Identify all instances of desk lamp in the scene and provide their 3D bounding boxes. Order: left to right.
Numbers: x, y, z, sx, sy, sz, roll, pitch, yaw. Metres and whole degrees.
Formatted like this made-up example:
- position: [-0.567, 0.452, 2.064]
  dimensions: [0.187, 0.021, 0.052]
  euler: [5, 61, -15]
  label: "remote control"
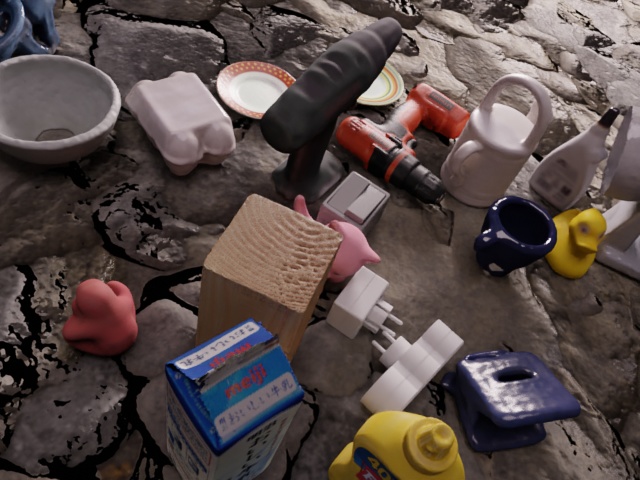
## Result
- position: [0.455, -0.058, 0.772]
  dimensions: [0.203, 0.213, 0.118]
  euler: [27, 52, 5]
  label: "desk lamp"

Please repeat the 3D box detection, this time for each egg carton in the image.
- position: [-0.182, -0.157, 0.758]
  dimensions: [0.107, 0.069, 0.150]
  euler: [-26, 64, -30]
  label: "egg carton"

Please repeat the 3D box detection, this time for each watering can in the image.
- position: [0.252, -0.147, 0.794]
  dimensions: [0.101, 0.194, 0.173]
  euler: [32, 52, 9]
  label: "watering can"

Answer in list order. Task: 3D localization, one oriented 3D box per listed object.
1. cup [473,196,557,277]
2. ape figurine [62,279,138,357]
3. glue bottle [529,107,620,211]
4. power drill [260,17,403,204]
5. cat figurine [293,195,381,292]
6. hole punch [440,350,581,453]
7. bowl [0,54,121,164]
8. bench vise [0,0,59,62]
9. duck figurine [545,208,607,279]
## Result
- position: [0.232, 0.009, 0.735]
  dimensions: [0.118, 0.095, 0.091]
  euler: [-18, 61, -26]
  label: "cup"
- position: [-0.217, 0.070, 0.565]
  dimensions: [0.078, 0.092, 0.076]
  euler: [-29, 66, -31]
  label: "ape figurine"
- position: [0.373, -0.121, 0.822]
  dimensions: [0.037, 0.173, 0.078]
  euler: [-30, 66, -31]
  label: "glue bottle"
- position: [0.008, -0.154, 0.721]
  dimensions: [0.075, 0.208, 0.230]
  euler: [36, 53, 12]
  label: "power drill"
- position: [0.006, 0.002, 0.662]
  dimensions: [0.067, 0.117, 0.127]
  euler: [-27, 65, -30]
  label: "cat figurine"
- position: [0.202, 0.163, 0.615]
  dimensions: [0.109, 0.091, 0.101]
  euler: [-3, 55, -18]
  label: "hole punch"
- position: [-0.332, -0.149, 0.707]
  dimensions: [0.167, 0.074, 0.167]
  euler: [8, 53, -10]
  label: "bowl"
- position: [-0.418, -0.310, 0.709]
  dimensions: [0.121, 0.219, 0.207]
  euler: [12, 52, -6]
  label: "bench vise"
- position: [0.359, -0.010, 0.790]
  dimensions: [0.077, 0.086, 0.104]
  euler: [19, 52, -1]
  label: "duck figurine"
